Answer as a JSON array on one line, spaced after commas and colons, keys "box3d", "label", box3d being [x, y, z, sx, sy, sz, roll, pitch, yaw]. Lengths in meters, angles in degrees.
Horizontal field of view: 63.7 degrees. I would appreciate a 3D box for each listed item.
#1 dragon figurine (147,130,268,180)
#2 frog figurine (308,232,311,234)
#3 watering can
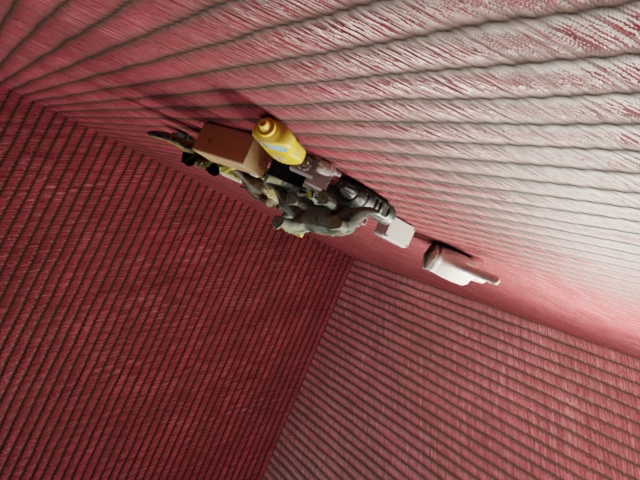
[{"box3d": [-0.337, -0.273, 1.688, 0.412, 0.122, 0.242, 24, 4, 11], "label": "dragon figurine"}, {"box3d": [0.006, -0.104, 2.063, 0.160, 0.120, 0.139, -15, 41, -35], "label": "frog figurine"}, {"box3d": [0.470, 0.091, 1.755, 0.224, 0.104, 0.346, 24, -2, 0], "label": "watering can"}]
